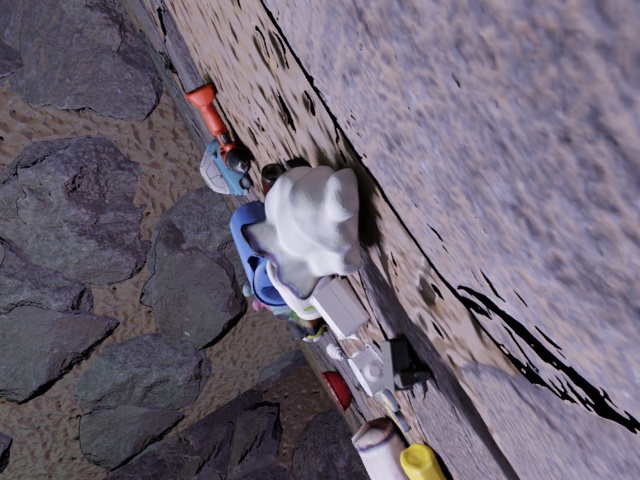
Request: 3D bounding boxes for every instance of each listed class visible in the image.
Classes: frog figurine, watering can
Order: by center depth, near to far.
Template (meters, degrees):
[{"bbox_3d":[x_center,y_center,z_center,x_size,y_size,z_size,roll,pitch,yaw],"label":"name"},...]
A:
[{"bbox_3d":[0.002,-0.028,0.551,0.156,0.123,0.140,-52,51,39],"label":"frog figurine"},{"bbox_3d":[0.166,0.502,1.099,0.226,0.104,0.344,60,171,7],"label":"watering can"}]
